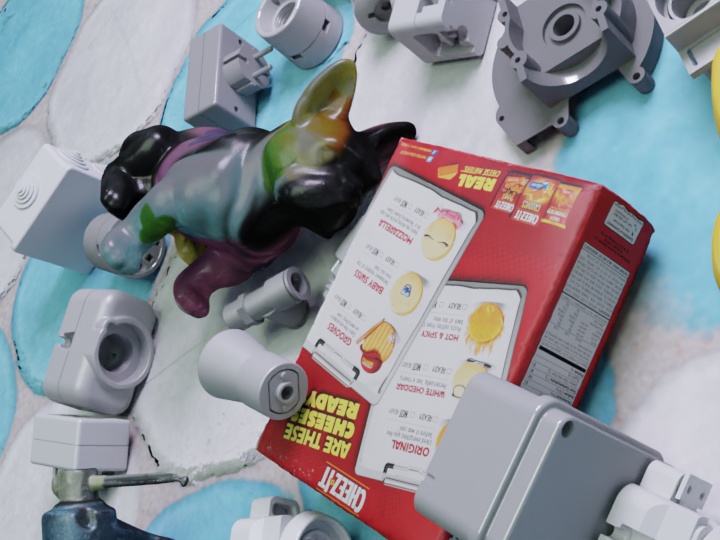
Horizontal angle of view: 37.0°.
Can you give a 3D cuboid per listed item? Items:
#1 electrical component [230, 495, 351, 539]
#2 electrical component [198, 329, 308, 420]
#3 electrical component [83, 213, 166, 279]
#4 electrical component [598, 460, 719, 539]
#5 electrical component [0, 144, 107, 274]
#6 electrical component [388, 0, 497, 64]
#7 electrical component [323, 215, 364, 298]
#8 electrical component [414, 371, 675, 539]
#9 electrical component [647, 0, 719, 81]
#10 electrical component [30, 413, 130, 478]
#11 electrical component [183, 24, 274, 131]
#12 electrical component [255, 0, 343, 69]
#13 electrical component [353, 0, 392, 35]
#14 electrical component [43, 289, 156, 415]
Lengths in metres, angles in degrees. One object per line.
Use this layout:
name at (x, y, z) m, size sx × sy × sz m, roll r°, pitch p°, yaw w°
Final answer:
electrical component at (-0.041, 0.175, 0.646) m, size 0.057 × 0.058 × 0.078 m, roll -16°, pitch 60°, yaw 41°
electrical component at (-0.061, 0.064, 0.638) m, size 0.065 × 0.044 × 0.044 m, roll 18°, pitch 82°, yaw 50°
electrical component at (-0.198, -0.022, 0.897) m, size 0.047 × 0.055 × 0.055 m, roll 7°, pitch 75°, yaw 49°
electrical component at (0.147, 0.134, 0.491) m, size 0.057 × 0.058 × 0.078 m, roll 21°, pitch 84°, yaw 49°
electrical component at (-0.255, -0.053, 0.935) m, size 0.048 × 0.100 × 0.099 m, roll 42°, pitch 100°, yaw 33°
electrical component at (0.059, -0.195, 0.746) m, size 0.056 × 0.050 × 0.089 m, roll 2°, pitch 70°, yaw 43°
electrical component at (0.000, 0.000, 0.709) m, size 0.078 × 0.040 × 0.040 m, roll -55°, pitch 44°, yaw 6°
electrical component at (0.092, 0.105, 0.517) m, size 0.057 × 0.113 × 0.078 m, roll 22°, pitch 86°, yaw 50°
electrical component at (0.220, -0.157, 0.566) m, size 0.121 × 0.063 × 0.078 m, roll -33°, pitch 50°, yaw 27°
electrical component at (-0.219, 0.152, 0.833) m, size 0.066 × 0.047 × 0.076 m, roll -2°, pitch 82°, yaw 43°
electrical component at (-0.099, -0.159, 0.878) m, size 0.076 × 0.047 × 0.083 m, roll -21°, pitch 56°, yaw 34°
electrical component at (-0.049, -0.194, 0.849) m, size 0.055 × 0.047 × 0.055 m, roll -21°, pitch 57°, yaw 35°
electrical component at (0.014, -0.208, 0.800) m, size 0.048 × 0.048 × 0.062 m, roll -40°, pitch 40°, yaw 21°
electrical component at (-0.205, 0.065, 0.858) m, size 0.059 × 0.054 × 0.095 m, roll 0°, pitch 70°, yaw 43°
